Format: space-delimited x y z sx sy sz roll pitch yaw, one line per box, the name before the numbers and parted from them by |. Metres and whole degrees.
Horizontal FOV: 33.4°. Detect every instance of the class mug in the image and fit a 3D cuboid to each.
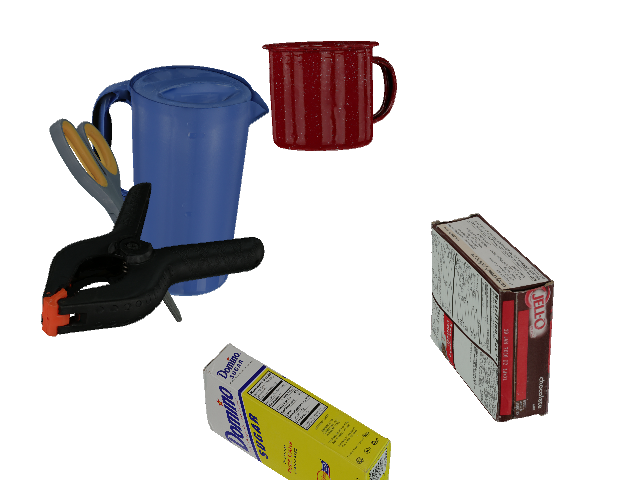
mug | 0.011 -0.118 0.862 0.117 0.081 0.093 -10 15 -32

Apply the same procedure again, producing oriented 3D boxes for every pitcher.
pitcher | -0.159 -0.066 1.189 0.149 0.243 0.144 28 34 35

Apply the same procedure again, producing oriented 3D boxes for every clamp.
clamp | -0.136 0.010 0.747 0.120 0.039 0.171 27 34 32

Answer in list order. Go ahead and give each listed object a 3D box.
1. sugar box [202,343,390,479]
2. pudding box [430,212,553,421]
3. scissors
sugar box | -0.023 0.171 0.938 0.176 0.093 0.048 25 50 23
pudding box | 0.104 0.045 0.664 0.039 0.090 0.113 -9 25 -15
scissors | -0.174 -0.027 0.951 0.016 0.201 0.096 -27 22 13
